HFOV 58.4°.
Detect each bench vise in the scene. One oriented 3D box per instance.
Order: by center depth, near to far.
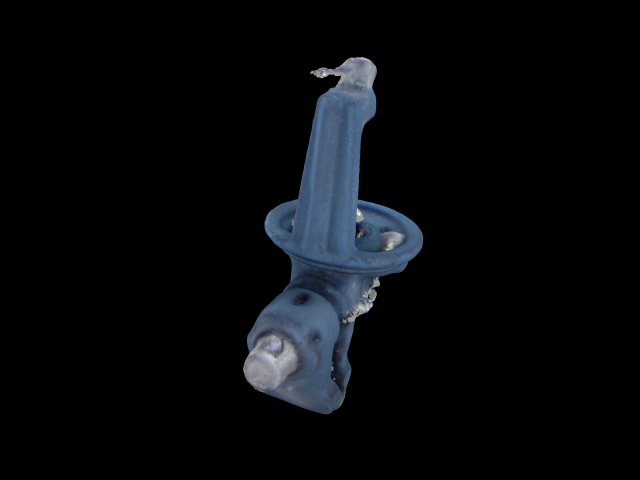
[{"bbox_3d":[0.016,0.002,0.399,0.121,0.220,0.207,2,40,3],"label":"bench vise"}]
